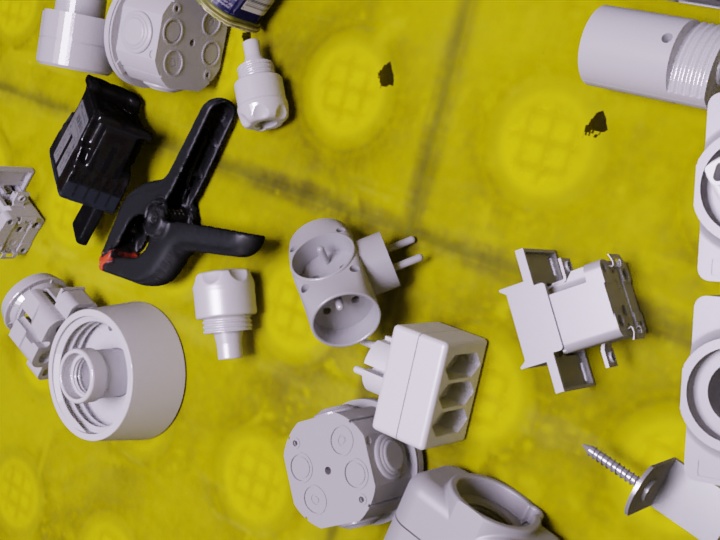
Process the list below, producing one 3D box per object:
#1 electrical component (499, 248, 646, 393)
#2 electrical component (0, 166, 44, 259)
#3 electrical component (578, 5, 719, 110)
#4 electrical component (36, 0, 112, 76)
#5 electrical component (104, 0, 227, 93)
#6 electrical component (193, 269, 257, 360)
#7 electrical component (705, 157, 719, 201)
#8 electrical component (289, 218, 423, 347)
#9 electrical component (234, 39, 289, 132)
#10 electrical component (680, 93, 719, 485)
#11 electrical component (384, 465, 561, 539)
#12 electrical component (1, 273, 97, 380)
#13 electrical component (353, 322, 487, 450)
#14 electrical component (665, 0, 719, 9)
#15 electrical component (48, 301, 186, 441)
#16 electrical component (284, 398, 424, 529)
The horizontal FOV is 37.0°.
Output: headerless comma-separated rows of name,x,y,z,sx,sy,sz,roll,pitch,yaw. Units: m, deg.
electrical component,0.119,0.023,0.589,0.064,0.042,0.081,-22,78,32
electrical component,-0.306,-0.047,0.915,0.063,0.042,0.081,49,118,25
electrical component,0.159,-0.109,0.556,0.081,0.043,0.043,21,103,36
electrical component,-0.210,-0.187,0.803,0.138,0.052,0.073,-147,66,-69
electrical component,-0.137,-0.165,0.761,0.051,0.080,0.080,20,102,31
electrical component,-0.093,0.031,0.750,0.043,0.043,0.062,-8,86,37
electrical component,0.197,-0.015,0.437,0.062,0.061,0.096,-33,70,33
electrical component,0.000,0.000,0.671,0.079,0.044,0.077,-22,40,2
electrical component,-0.070,-0.128,0.738,0.035,0.035,0.061,-19,76,36
electrical component,0.215,0.012,0.502,0.105,0.060,0.186,5,93,37
electrical component,0.067,0.157,0.621,0.095,0.054,0.059,32,109,33
electrical component,-0.250,0.039,0.862,0.057,0.058,0.078,43,115,26
electrical component,0.028,0.063,0.655,0.077,0.047,0.065,19,102,36
electrical component,0.161,-0.168,0.542,0.096,0.062,0.061,22,103,36
electrical component,-0.191,0.078,0.815,0.108,0.060,0.108,0,90,37
electrical component,-0.005,0.123,0.678,0.080,0.051,0.080,0,90,38
